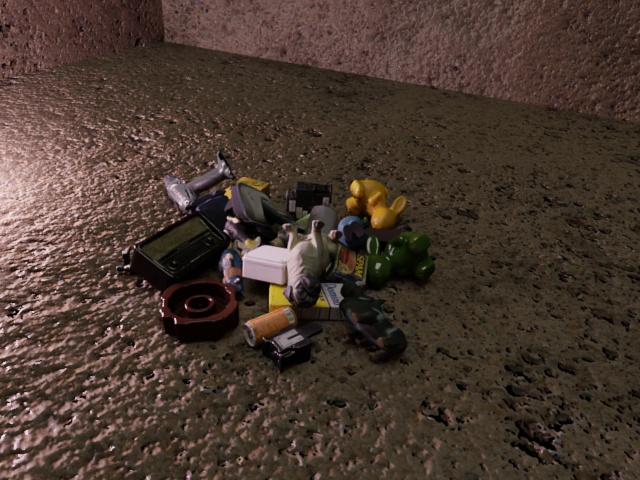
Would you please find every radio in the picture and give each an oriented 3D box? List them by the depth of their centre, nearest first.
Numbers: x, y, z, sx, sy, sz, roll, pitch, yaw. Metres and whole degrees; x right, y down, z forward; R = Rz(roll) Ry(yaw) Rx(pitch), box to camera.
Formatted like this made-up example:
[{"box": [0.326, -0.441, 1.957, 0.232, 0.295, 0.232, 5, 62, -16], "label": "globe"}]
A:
[{"box": [-0.332, 0.029, 1.306, 0.131, 0.073, 0.229, 38, 40, 9], "label": "radio"}]

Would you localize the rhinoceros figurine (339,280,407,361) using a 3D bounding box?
[{"box": [0.105, 0.162, 1.126, 0.112, 0.073, 0.190, -21, 56, -35], "label": "rhinoceros figurine"}]

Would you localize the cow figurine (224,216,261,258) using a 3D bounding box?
[{"box": [-0.195, 0.001, 1.378, 0.068, 0.098, 0.168, -15, 30, -28], "label": "cow figurine"}]

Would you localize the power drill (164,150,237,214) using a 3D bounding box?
[{"box": [-0.368, -0.184, 1.630, 0.207, 0.085, 0.232, -30, 43, -6], "label": "power drill"}]

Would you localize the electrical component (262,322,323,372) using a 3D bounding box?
[{"box": [-0.051, 0.210, 1.093, 0.119, 0.047, 0.075, -21, 39, -36], "label": "electrical component"}]

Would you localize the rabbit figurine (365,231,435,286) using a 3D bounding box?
[{"box": [0.175, 0.043, 1.341, 0.170, 0.121, 0.159, -27, 37, -19], "label": "rabbit figurine"}]

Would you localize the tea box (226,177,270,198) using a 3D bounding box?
[{"box": [-0.230, -0.122, 1.613, 0.098, 0.068, 0.170, 15, 33, 17], "label": "tea box"}]

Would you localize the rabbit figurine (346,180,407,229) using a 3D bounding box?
[{"box": [0.172, -0.084, 1.582, 0.162, 0.121, 0.173, 1, 44, -24], "label": "rabbit figurine"}]

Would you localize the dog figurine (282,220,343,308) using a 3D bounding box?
[{"box": [-0.017, 0.070, 1.213, 0.121, 0.190, 0.172, -10, -21, 35], "label": "dog figurine"}]

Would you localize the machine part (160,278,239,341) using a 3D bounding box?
[{"box": [-0.260, 0.150, 1.166, 0.179, 0.056, 0.179, 2, 30, -1], "label": "machine part"}]

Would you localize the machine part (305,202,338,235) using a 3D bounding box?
[{"box": [-0.003, -0.004, 1.380, 0.079, 0.079, 0.243, 8, 52, 6], "label": "machine part"}]

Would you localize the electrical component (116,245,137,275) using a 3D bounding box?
[{"box": [-0.443, 0.047, 1.327, 0.102, 0.045, 0.078, 2, 29, -3], "label": "electrical component"}]

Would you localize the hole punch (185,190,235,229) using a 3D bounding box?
[{"box": [-0.292, -0.062, 1.468, 0.092, 0.115, 0.142, 33, 41, 28], "label": "hole punch"}]

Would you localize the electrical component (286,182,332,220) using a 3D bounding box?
[{"box": [-0.033, -0.107, 1.566, 0.134, 0.114, 0.058, 5, 29, -1], "label": "electrical component"}]

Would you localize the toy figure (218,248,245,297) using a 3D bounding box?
[{"box": [-0.209, 0.082, 1.280, 0.058, 0.064, 0.155, -36, 36, 11], "label": "toy figure"}]

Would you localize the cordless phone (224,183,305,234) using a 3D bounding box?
[{"box": [-0.135, -0.064, 1.363, 0.184, 0.088, 0.146, 30, 4, 30], "label": "cordless phone"}]

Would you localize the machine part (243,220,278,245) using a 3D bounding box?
[{"box": [-0.173, -0.033, 1.474, 0.139, 0.084, 0.039, 34, 17, 28], "label": "machine part"}]

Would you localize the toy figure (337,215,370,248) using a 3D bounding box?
[{"box": [0.082, -0.024, 1.353, 0.082, 0.089, 0.180, 2, -4, 3], "label": "toy figure"}]

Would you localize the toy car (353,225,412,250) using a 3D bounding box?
[{"box": [0.161, -0.004, 1.473, 0.202, 0.053, 0.089, 4, 51, 4], "label": "toy car"}]
